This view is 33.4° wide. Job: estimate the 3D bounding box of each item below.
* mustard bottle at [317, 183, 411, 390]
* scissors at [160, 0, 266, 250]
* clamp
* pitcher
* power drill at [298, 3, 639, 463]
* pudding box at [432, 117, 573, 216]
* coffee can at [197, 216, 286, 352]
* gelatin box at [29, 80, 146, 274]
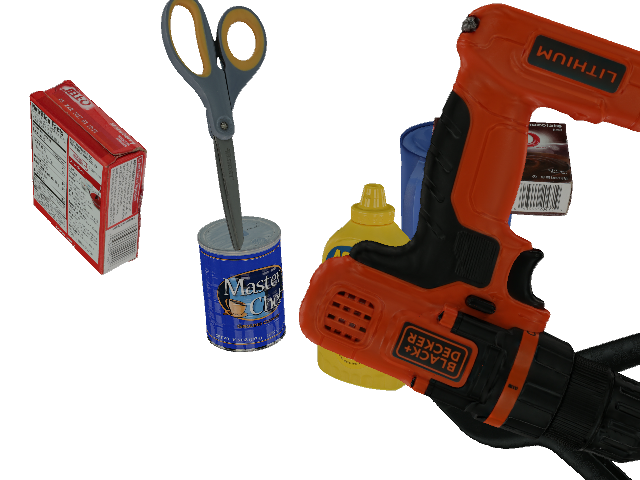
[{"bbox_3d":[0.047,0.041,1.011,0.096,0.192,0.058,13,19,33],"label":"mustard bottle"},{"bbox_3d":[-0.064,-0.101,0.838,0.096,0.202,0.016,-22,2,-31],"label":"scissors"},{"bbox_3d":[0.149,0.114,0.707,0.172,0.120,0.039,2,-2,19],"label":"clamp"},{"bbox_3d":[0.145,-0.002,1.200,0.149,0.243,0.145,-5,27,-11],"label":"pitcher"},{"bbox_3d":[0.102,-0.003,0.503,0.184,0.188,0.057,22,7,3],"label":"power drill"},{"bbox_3d":[0.146,-0.062,0.873,0.113,0.039,0.090,5,39,5],"label":"pudding box"},{"bbox_3d":[-0.097,0.053,1.335,0.103,0.140,0.103,-2,25,1],"label":"coffee can"},{"bbox_3d":[-0.135,-0.036,0.617,0.030,0.089,0.073,-29,57,-36],"label":"gelatin box"}]
